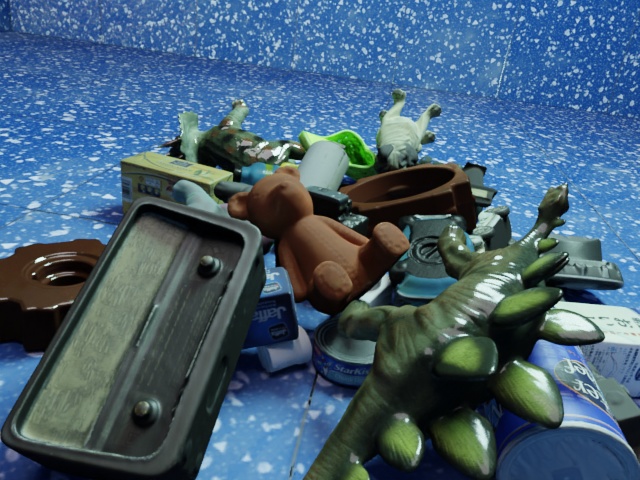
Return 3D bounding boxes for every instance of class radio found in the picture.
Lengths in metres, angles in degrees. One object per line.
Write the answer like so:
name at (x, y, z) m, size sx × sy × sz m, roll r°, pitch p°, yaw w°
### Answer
radio at (-0.135, 0.080, 0.449) m, size 0.131 × 0.073 × 0.229 m, roll 12°, pitch 58°, yaw 8°

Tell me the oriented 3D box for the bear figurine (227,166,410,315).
bear figurine at (-0.012, -0.015, 0.611) m, size 0.120 × 0.132 × 0.196 m, roll -30°, pitch 76°, yaw -23°

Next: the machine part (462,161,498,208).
machine part at (0.273, -0.098, 0.965) m, size 0.084 × 0.039 × 0.139 m, roll 8°, pitch 32°, yaw 10°

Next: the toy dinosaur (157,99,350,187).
toy dinosaur at (-0.136, -0.162, 1.061) m, size 0.405 × 0.131 × 0.192 m, roll 25°, pitch 45°, yaw 20°

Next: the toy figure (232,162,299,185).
toy figure at (-0.071, -0.092, 0.958) m, size 0.180 × 0.082 × 0.089 m, roll 7°, pitch 42°, yaw -17°

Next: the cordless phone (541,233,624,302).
cordless phone at (0.346, 0.077, 0.726) m, size 0.147 × 0.088 × 0.184 m, roll 7°, pitch 36°, yaw -4°

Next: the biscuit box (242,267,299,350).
biscuit box at (-0.125, 0.079, 0.542) m, size 0.203 × 0.062 × 0.059 m, roll -10°, pitch 27°, yaw -6°

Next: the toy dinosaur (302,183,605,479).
toy dinosaur at (0.098, 0.099, 0.448) m, size 0.471 × 0.105 × 0.199 m, roll -44°, pitch 17°, yaw -20°

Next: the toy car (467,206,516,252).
toy car at (0.265, 0.002, 0.842) m, size 0.056 × 0.073 × 0.202 m, roll -9°, pitch 14°, yaw 33°

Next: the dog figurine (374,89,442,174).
dog figurine at (0.141, -0.164, 1.027) m, size 0.121 × 0.172 × 0.190 m, roll 19°, pitch 61°, yaw 13°

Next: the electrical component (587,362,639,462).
electrical component at (0.288, 0.170, 0.504) m, size 0.045 × 0.078 × 0.102 m, roll -17°, pitch 19°, yaw 5°

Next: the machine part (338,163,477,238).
machine part at (0.131, -0.049, 0.840) m, size 0.201 × 0.087 × 0.201 m, roll -12°, pitch 17°, yaw 7°

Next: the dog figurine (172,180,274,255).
dog figurine at (-0.122, 0.014, 0.687) m, size 0.191 × 0.108 × 0.219 m, roll 1°, pitch 29°, yaw -20°

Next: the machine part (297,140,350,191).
machine part at (-0.014, -0.081, 0.871) m, size 0.079 × 0.079 × 0.243 m, roll 14°, pitch 54°, yaw 14°

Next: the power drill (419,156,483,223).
power drill at (0.206, -0.104, 1.058) m, size 0.232 × 0.085 × 0.207 m, roll 15°, pitch 22°, yaw 14°

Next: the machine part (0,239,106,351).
machine part at (-0.288, 0.053, 0.611) m, size 0.179 × 0.056 × 0.179 m, roll 5°, pitch 24°, yaw -2°

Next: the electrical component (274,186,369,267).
electrical component at (-0.001, -0.002, 0.713) m, size 0.115 × 0.134 × 0.058 m, roll 15°, pitch 22°, yaw 22°

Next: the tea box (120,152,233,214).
tea box at (-0.227, -0.073, 0.851) m, size 0.170 × 0.098 × 0.068 m, roll 17°, pitch 27°, yaw 18°

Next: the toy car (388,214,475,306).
toy car at (0.144, 0.041, 0.692) m, size 0.109 × 0.102 × 0.162 m, roll -2°, pitch 40°, yaw 9°
